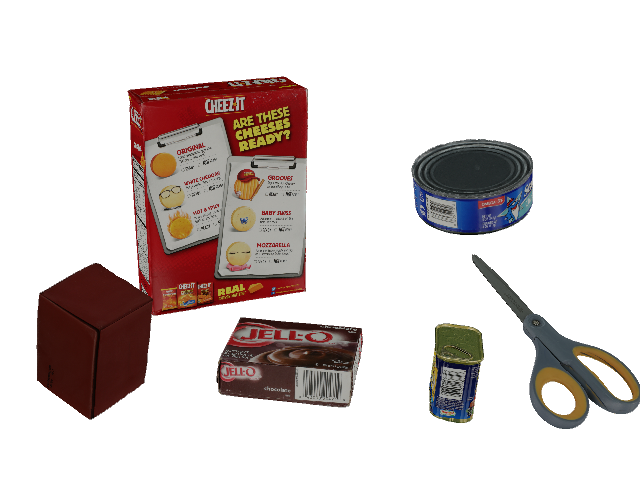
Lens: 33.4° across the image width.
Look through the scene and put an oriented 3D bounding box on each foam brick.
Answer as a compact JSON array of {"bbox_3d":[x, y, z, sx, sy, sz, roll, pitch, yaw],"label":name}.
[{"bbox_3d":[-0.147,0.064,0.691,0.053,0.078,0.051,30,39,23],"label":"foam brick"}]

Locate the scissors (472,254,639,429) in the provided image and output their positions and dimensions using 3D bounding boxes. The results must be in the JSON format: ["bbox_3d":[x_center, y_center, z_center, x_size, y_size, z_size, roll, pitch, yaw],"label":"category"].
[{"bbox_3d":[0.173,0.086,0.894,0.096,0.016,0.202,-33,53,-29],"label":"scissors"}]

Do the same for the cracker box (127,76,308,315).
[{"bbox_3d":[-0.099,-0.046,1.047,0.164,0.214,0.072,-8,22,-21],"label":"cracker box"}]

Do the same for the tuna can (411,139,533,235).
[{"bbox_3d":[0.109,-0.039,0.765,0.086,0.034,0.086,-6,31,3],"label":"tuna can"}]

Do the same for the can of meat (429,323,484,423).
[{"bbox_3d":[0.161,0.159,1.282,0.057,0.084,0.102,7,19,4],"label":"can of meat"}]

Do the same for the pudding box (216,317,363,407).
[{"bbox_3d":[-0.024,0.102,0.909,0.113,0.039,0.090,7,20,6],"label":"pudding box"}]
